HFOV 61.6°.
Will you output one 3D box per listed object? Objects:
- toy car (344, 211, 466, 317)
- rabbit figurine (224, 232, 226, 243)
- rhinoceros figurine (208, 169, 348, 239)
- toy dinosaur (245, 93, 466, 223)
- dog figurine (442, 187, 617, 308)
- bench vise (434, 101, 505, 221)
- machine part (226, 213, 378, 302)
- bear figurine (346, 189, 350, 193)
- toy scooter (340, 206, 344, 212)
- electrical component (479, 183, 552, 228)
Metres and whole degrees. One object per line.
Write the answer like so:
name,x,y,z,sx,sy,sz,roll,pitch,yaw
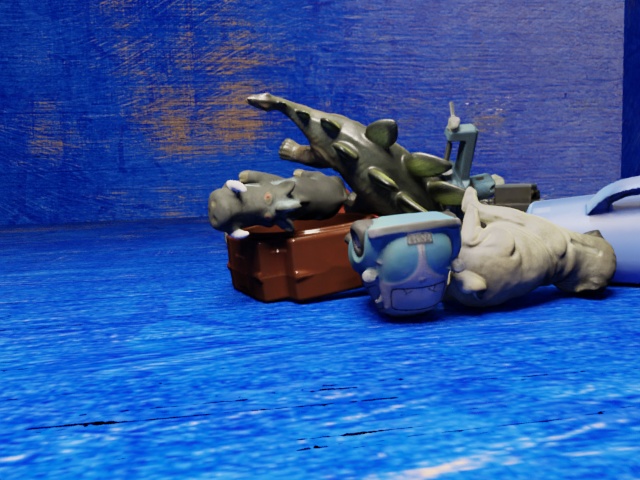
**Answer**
toy car,0.082,0.029,0.561,0.109,0.103,0.161,-5,-8,-10
rabbit figurine,-0.126,-0.039,1.218,0.170,0.121,0.159,-7,14,-18
rhinoceros figurine,-0.052,-0.043,0.656,0.190,0.073,0.112,-9,20,-40
toy dinosaur,0.103,-0.073,0.750,0.471,0.105,0.199,29,-3,-25
dog figurine,0.242,0.032,0.598,0.191,0.121,0.172,16,43,9
bench vise,0.257,-0.126,1.006,0.224,0.240,0.129,-4,45,-1
machine part,-0.015,0.016,0.740,0.201,0.087,0.201,-9,8,-26
bear figurine,0.071,-0.065,1.138,0.196,0.132,0.120,41,15,33
toy scooter,-0.020,-0.038,0.946,0.184,0.135,0.075,-24,46,-7
electrical component,0.308,-0.022,0.845,0.115,0.134,0.058,0,5,37
